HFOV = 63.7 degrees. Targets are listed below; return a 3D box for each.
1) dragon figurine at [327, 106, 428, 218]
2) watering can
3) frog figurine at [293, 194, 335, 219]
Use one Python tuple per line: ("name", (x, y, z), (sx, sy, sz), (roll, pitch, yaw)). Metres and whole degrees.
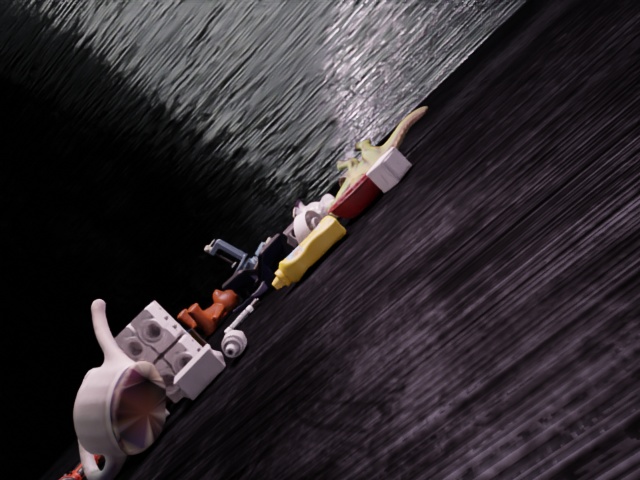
("dragon figurine", (0.153, -0.197, 1.450), (0.404, 0.121, 0.249), (-43, 22, 31))
("watering can", (-0.387, 0.271, 0.967), (0.222, 0.353, 0.103), (-18, -22, 35))
("frog figurine", (0.005, -0.082, 1.622), (0.159, 0.122, 0.138), (-6, 5, 12))
